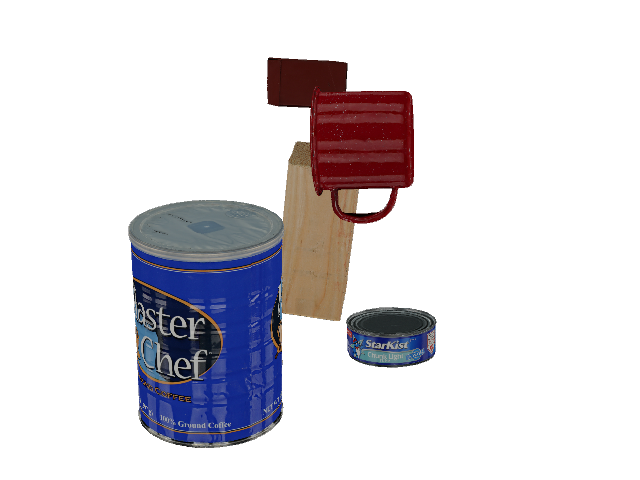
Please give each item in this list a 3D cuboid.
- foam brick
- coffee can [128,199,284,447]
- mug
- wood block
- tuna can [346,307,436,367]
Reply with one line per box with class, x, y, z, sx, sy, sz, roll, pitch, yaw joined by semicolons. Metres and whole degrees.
foam brick;-0.015;-0.171;1.162;0.078;0.051;0.053;0;11;-17
coffee can;-0.076;0.054;0.728;0.103;0.140;0.103;1;21;0
mug;0.037;-0.072;0.898;0.081;0.117;0.093;0;-7;7
wood block;-0.003;-0.012;1.375;0.090;0.206;0.090;8;25;2
tuna can;0.068;0.092;1.019;0.086;0.034;0.086;-2;13;0
